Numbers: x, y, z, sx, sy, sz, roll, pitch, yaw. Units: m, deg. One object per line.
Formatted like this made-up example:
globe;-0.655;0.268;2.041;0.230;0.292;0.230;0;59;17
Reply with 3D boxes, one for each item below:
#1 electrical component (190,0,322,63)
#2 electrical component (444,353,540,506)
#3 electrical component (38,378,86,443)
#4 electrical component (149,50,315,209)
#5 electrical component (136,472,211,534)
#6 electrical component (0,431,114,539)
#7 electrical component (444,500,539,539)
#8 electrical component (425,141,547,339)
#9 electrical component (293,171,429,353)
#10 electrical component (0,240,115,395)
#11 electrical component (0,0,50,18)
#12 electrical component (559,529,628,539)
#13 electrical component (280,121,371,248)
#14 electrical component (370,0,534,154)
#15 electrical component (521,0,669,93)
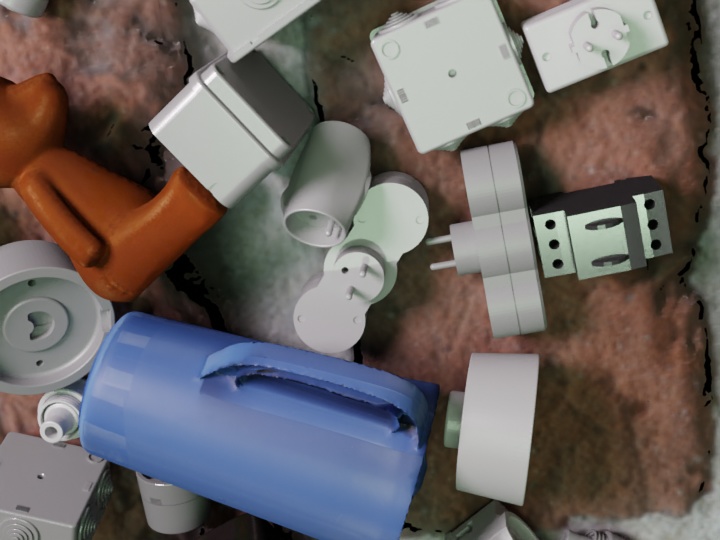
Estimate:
electrical component;-0.060;-0.188;0.687;0.100;0.099;0.048;-33;116;14
electrical component;0.092;0.110;0.770;0.060;0.108;0.108;6;109;9
electrical component;-0.224;0.109;0.815;0.043;0.062;0.043;1;108;4
electrical component;-0.080;-0.098;0.709;0.057;0.113;0.078;-40;101;18
electrical component;-0.143;0.171;0.834;0.055;0.055;0.047;-1;112;5
electrical component;-0.244;0.174;0.820;0.100;0.099;0.048;12;121;0
electrical component;0.137;0.258;0.821;0.062;0.089;0.150;-41;101;15
electrical component;0.084;-0.017;0.755;0.074;0.052;0.138;-10;107;8
electrical component;0.000;0.000;0.756;0.052;0.073;0.138;30;108;-5
electrical component;-0.238;0.029;0.779;0.108;0.060;0.108;-15;127;-20
electrical component;-0.220;-0.207;0.723;0.040;0.040;0.078;30;108;-5
electrical component;0.184;0.221;0.830;0.062;0.043;0.043;26;108;-3
electrical component;-0.030;-0.052;0.746;0.044;0.077;0.079;26;147;-18
electrical component;0.062;-0.134;0.720;0.100;0.048;0.099;-22;105;11
electrical component;0.153;-0.151;0.693;0.083;0.075;0.047;-21;105;11
